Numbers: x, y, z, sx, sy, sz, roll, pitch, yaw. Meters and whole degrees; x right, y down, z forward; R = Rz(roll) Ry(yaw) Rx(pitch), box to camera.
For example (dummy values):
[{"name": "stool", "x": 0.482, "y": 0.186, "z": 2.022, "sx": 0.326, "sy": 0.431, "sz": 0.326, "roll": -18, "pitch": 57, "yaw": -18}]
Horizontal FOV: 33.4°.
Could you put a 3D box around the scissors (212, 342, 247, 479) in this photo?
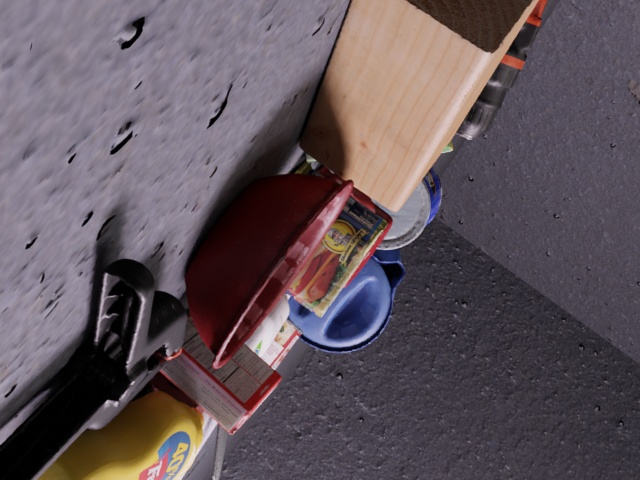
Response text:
[{"name": "scissors", "x": -0.083, "y": 0.112, "z": 0.901, "sx": 0.096, "sy": 0.016, "sz": 0.202, "roll": 17, "pitch": 87, "yaw": -71}]

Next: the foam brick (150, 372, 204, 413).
[{"name": "foam brick", "x": -0.113, "y": 0.117, "z": 0.851, "sx": 0.051, "sy": 0.053, "sz": 0.078, "roll": -57, "pitch": 174, "yaw": 34}]

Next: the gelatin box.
[{"name": "gelatin box", "x": -0.080, "y": 0.097, "z": 0.808, "sx": 0.030, "sy": 0.089, "sz": 0.073, "roll": -51, "pitch": 176, "yaw": 20}]

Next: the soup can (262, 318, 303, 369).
[{"name": "soup can", "x": -0.074, "y": 0.114, "z": 1.092, "sx": 0.102, "sy": 0.068, "sz": 0.068, "roll": -53, "pitch": 175, "yaw": -6}]

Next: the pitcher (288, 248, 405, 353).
[{"name": "pitcher", "x": 0.027, "y": 0.049, "z": 1.334, "sx": 0.242, "sy": 0.149, "sz": 0.145, "roll": -46, "pitch": 156, "yaw": -76}]

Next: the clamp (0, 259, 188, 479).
[{"name": "clamp", "x": -0.125, "y": 0.081, "z": 0.594, "sx": 0.164, "sy": 0.036, "sz": 0.210, "roll": -52, "pitch": 175, "yaw": 1}]

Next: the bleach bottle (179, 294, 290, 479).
[{"name": "bleach bottle", "x": -0.101, "y": 0.129, "z": 0.984, "sx": 0.250, "sy": 0.068, "sz": 0.103, "roll": -53, "pitch": 174, "yaw": -27}]

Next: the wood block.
[{"name": "wood block", "x": 0.063, "y": -0.116, "z": 0.703, "sx": 0.090, "sy": 0.090, "sz": 0.206, "roll": -52, "pitch": 174, "yaw": -27}]

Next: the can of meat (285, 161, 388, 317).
[{"name": "can of meat", "x": -0.006, "y": 0.001, "z": 0.872, "sx": 0.102, "sy": 0.084, "sz": 0.057, "roll": -56, "pitch": 178, "yaw": 28}]

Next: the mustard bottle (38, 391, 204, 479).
[{"name": "mustard bottle", "x": -0.132, "y": 0.148, "z": 0.702, "sx": 0.096, "sy": 0.058, "sz": 0.191, "roll": -58, "pitch": 165, "yaw": 22}]

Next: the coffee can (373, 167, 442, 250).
[{"name": "coffee can", "x": 0.086, "y": -0.049, "z": 1.256, "sx": 0.103, "sy": 0.103, "sz": 0.140, "roll": -55, "pitch": 175, "yaw": 14}]

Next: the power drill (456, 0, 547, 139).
[{"name": "power drill", "x": 0.166, "y": -0.191, "z": 1.011, "sx": 0.187, "sy": 0.057, "sz": 0.184, "roll": -79, "pitch": -169, "yaw": -76}]

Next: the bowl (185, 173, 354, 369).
[{"name": "bowl", "x": -0.045, "y": 0.009, "z": 0.741, "sx": 0.162, "sy": 0.055, "sz": 0.162, "roll": -53, "pitch": 175, "yaw": -8}]

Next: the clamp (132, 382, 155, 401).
[{"name": "clamp", "x": -0.179, "y": 0.186, "z": 0.805, "sx": 0.120, "sy": 0.039, "sz": 0.172, "roll": -41, "pitch": 161, "yaw": -43}]

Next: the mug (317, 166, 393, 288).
[{"name": "mug", "x": 0.016, "y": -0.016, "z": 0.968, "sx": 0.093, "sy": 0.081, "sz": 0.117, "roll": -50, "pitch": 173, "yaw": -36}]
